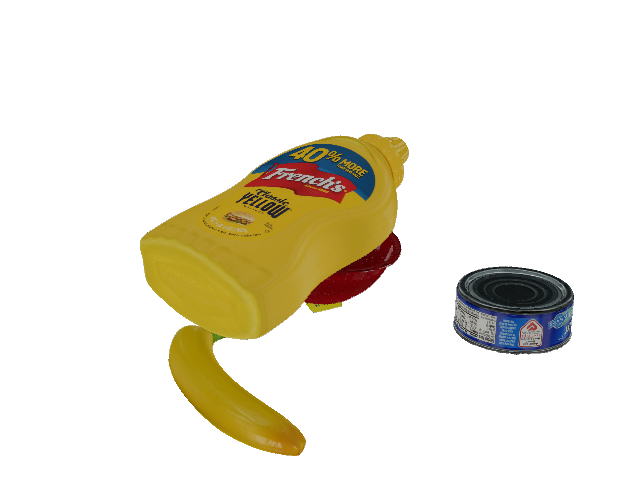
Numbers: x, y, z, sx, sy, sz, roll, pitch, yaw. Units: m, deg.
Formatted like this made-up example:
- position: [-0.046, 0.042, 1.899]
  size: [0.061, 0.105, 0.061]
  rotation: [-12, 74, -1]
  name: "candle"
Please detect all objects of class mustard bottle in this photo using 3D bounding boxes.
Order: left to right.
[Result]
- position: [-0.010, -0.016, 0.649]
  size: [0.096, 0.058, 0.191]
  rotation: [22, 42, 36]
  name: "mustard bottle"

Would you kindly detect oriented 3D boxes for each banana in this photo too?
- position: [-0.078, 0.112, 0.848]
  size: [0.069, 0.037, 0.198]
  rotation: [-9, 28, -21]
  name: "banana"

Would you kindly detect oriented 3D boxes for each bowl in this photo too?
- position: [-0.006, 0.016, 1.037]
  size: [0.162, 0.055, 0.162]
  rotation: [8, 25, -4]
  name: "bowl"

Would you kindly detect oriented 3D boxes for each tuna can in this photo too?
- position: [0.141, 0.049, 0.779]
  size: [0.086, 0.034, 0.086]
  rotation: [1, 21, 0]
  name: "tuna can"

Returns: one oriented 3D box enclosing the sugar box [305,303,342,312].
- position: [-0.009, -0.012, 1.287]
  size: [0.048, 0.176, 0.093]
  rotation: [-12, 25, -17]
  name: "sugar box"
